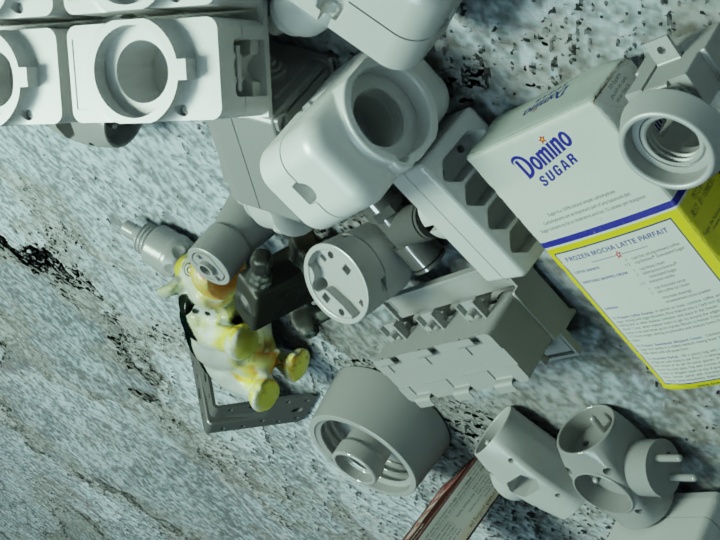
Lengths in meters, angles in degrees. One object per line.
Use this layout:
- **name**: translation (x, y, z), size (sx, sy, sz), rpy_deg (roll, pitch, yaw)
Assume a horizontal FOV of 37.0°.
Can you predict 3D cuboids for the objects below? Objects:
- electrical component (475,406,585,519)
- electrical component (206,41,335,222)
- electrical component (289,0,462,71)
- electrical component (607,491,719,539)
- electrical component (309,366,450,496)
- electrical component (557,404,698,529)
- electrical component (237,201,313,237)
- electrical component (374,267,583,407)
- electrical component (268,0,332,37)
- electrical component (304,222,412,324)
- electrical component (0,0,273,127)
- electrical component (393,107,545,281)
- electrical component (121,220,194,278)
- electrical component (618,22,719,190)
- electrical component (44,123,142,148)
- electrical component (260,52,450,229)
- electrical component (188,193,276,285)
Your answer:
- **electrical component**: translation (0.119, 0.144, 0.777), size (0.077, 0.043, 0.079), rpy_deg (36, 148, 0)
- **electrical component**: translation (-0.050, -0.086, 0.619), size (0.061, 0.061, 0.096), rpy_deg (19, 145, 27)
- **electrical component**: translation (0.004, -0.146, 0.494), size (0.095, 0.053, 0.059), rpy_deg (35, 149, 2)
- **electrical component**: translation (0.221, 0.184, 0.714), size (0.061, 0.061, 0.096), rpy_deg (46, 147, -16)
- **electrical component**: translation (0.010, 0.135, 0.856), size (0.108, 0.060, 0.108), rpy_deg (25, 147, 18)
- **electrical component**: translation (0.180, 0.128, 0.696), size (0.079, 0.044, 0.077), rpy_deg (-12, 124, 51)
- **electrical component**: translation (-0.056, -0.048, 0.695), size (0.062, 0.048, 0.048), rpy_deg (11, 141, 46)
- **electrical component**: translation (0.067, 0.043, 0.676), size (0.078, 0.063, 0.121), rpy_deg (46, 147, -16)
- **electrical component**: translation (-0.030, -0.137, 0.559), size (0.035, 0.035, 0.061), rpy_deg (47, 150, -17)
- **electrical component**: translation (0.000, 0.000, 0.686), size (0.055, 0.047, 0.055), rpy_deg (25, 129, 35)
- **electrical component**: translation (-0.145, -0.131, 0.568), size (0.186, 0.060, 0.105), rpy_deg (2, 101, 24)
- **electrical component**: translation (0.057, -0.038, 0.595), size (0.083, 0.047, 0.076), rpy_deg (45, 159, -14)
- **electrical component**: translation (-0.160, -0.020, 0.842), size (0.061, 0.035, 0.035), rpy_deg (29, 148, 16)
- **electrical component**: translation (0.141, -0.068, 0.463), size (0.066, 0.055, 0.048), rpy_deg (49, 147, -20)
- **electrical component**: translation (-0.191, -0.128, 0.720), size (0.077, 0.043, 0.079), rpy_deg (23, 146, 21)
- **electrical component**: translation (0.001, -0.073, 0.555), size (0.053, 0.095, 0.059), rpy_deg (45, 148, -14)
- **electrical component**: translation (-0.087, -0.022, 0.738), size (0.044, 0.065, 0.044), rpy_deg (25, 147, 18)
